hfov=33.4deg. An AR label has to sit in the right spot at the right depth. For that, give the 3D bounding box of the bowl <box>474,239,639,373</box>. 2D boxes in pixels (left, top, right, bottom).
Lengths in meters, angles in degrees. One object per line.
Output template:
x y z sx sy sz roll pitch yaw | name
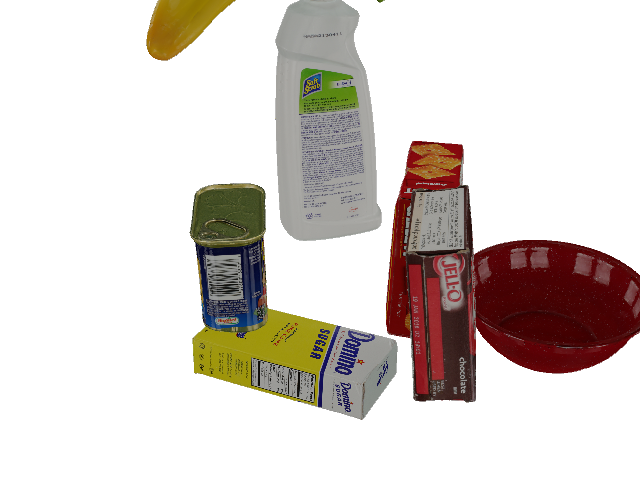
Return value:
0.192 0.062 0.892 0.162 0.055 0.162 1 31 -1 | bowl

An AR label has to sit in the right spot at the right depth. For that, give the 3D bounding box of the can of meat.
-0.070 0.014 0.850 0.057 0.084 0.102 -3 27 -2 | can of meat

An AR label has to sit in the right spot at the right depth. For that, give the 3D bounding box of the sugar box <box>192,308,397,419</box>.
-0.023 0.110 1.014 0.176 0.048 0.093 10 25 21 | sugar box

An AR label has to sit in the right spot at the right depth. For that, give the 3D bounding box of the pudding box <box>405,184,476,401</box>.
0.070 0.027 0.613 0.039 0.090 0.113 -2 21 6 | pudding box

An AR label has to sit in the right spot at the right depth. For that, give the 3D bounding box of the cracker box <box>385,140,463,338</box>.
0.121 -0.006 1.218 0.072 0.164 0.213 5 22 8 | cracker box

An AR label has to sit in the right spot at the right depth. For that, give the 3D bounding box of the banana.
-0.037 -0.172 0.691 0.197 0.069 0.037 -23 -10 -32 | banana

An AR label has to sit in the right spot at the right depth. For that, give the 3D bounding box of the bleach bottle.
0.009 -0.125 0.997 0.102 0.251 0.068 -10 31 -17 | bleach bottle
